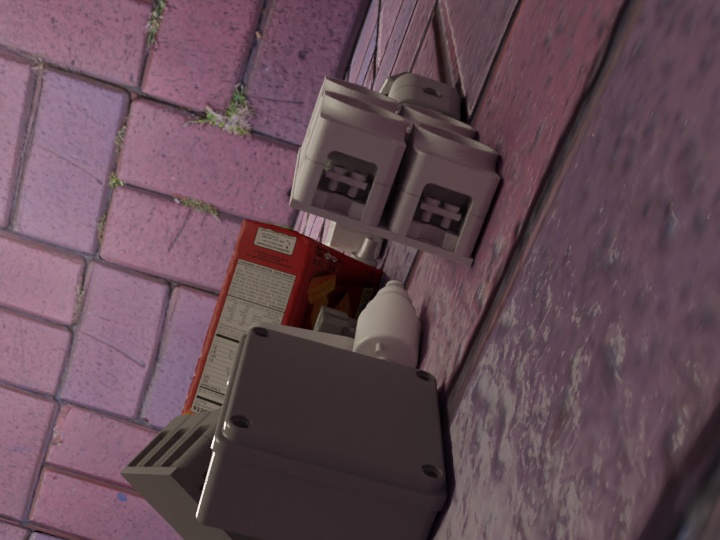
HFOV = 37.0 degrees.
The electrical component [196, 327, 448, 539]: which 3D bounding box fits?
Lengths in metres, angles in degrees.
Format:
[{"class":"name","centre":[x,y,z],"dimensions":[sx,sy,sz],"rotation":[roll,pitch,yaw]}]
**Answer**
[{"class":"electrical component","centre":[-0.017,0.086,0.533],"dimensions":[0.108,0.109,0.056],"rotation":[-87,14,-67]}]

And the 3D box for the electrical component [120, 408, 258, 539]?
[{"class":"electrical component","centre":[-0.085,0.137,0.676],"dimensions":[0.061,0.089,0.150],"rotation":[-45,9,-23]}]

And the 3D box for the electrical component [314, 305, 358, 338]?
[{"class":"electrical component","centre":[-0.006,0.055,0.754],"dimensions":[0.066,0.055,0.048],"rotation":[-105,34,-78]}]

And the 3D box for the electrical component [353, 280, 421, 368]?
[{"class":"electrical component","centre":[0.018,0.035,0.673],"dimensions":[0.078,0.040,0.040],"rotation":[-80,10,-51]}]

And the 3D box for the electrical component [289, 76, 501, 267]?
[{"class":"electrical component","centre":[0.018,-0.070,0.669],"dimensions":[0.186,0.105,0.060],"rotation":[-97,25,-75]}]

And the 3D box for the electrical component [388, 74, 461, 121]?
[{"class":"electrical component","centre":[0.037,-0.094,0.804],"dimensions":[0.059,0.054,0.095],"rotation":[-82,12,-57]}]

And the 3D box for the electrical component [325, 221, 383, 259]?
[{"class":"electrical component","centre":[0.001,-0.053,1.006],"dimensions":[0.083,0.047,0.075],"rotation":[-170,95,-86]}]

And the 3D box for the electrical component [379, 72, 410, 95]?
[{"class":"electrical component","centre":[0.041,-0.122,0.876],"dimensions":[0.065,0.047,0.077],"rotation":[-59,-13,28]}]

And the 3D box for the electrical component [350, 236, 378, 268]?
[{"class":"electrical component","centre":[0.000,0.000,0.952],"dimensions":[0.035,0.035,0.061],"rotation":[-92,23,-72]}]

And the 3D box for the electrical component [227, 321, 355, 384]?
[{"class":"electrical component","centre":[-0.038,0.091,0.709],"dimensions":[0.113,0.078,0.057],"rotation":[82,-159,-55]}]
